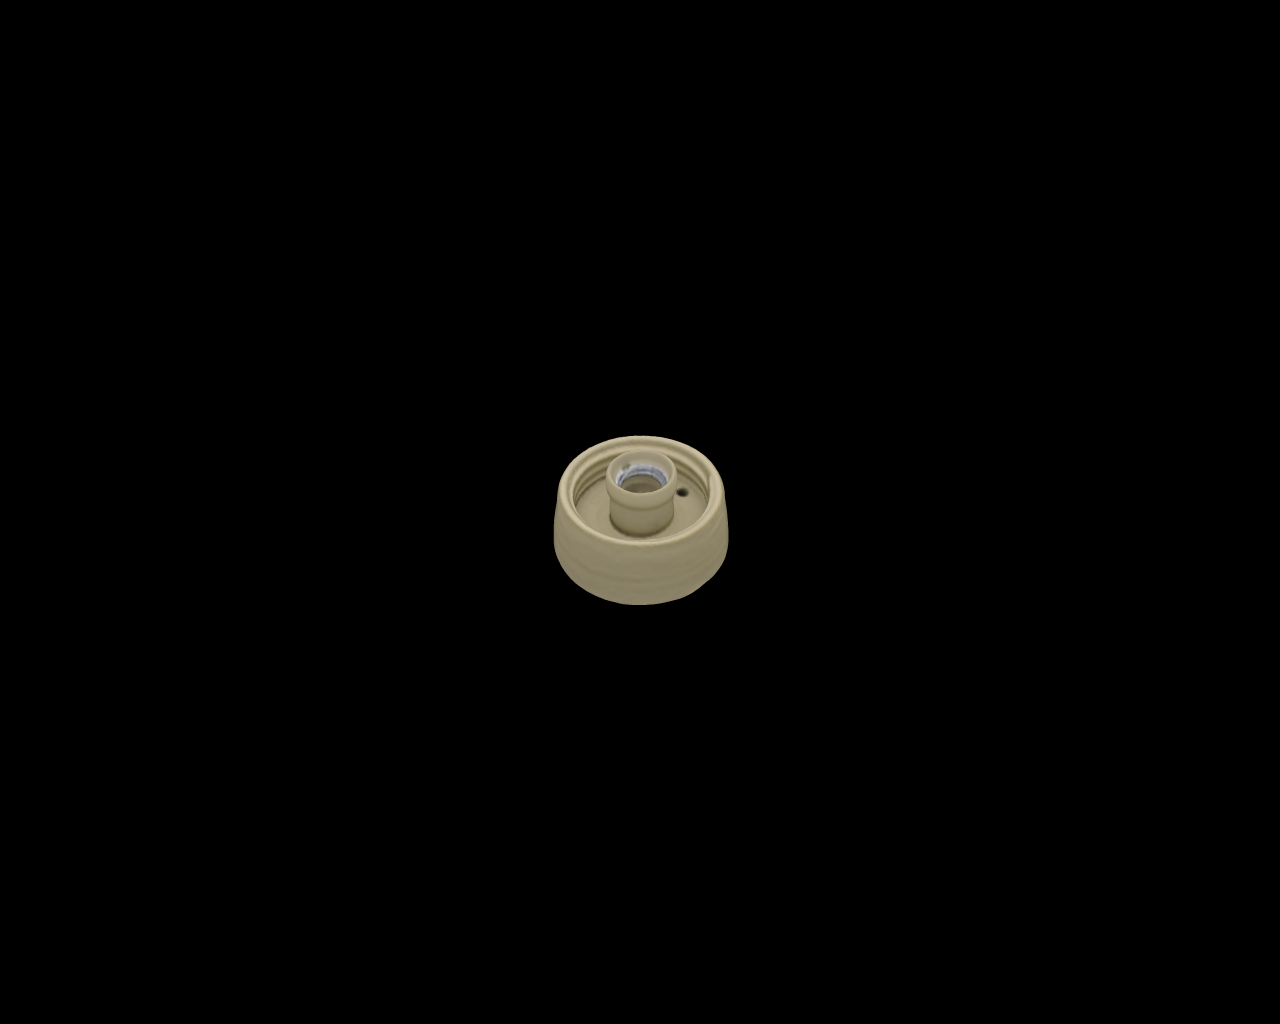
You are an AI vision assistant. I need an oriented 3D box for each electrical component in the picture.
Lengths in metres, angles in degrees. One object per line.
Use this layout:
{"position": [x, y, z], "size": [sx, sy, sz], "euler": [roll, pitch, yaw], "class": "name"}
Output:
{"position": [0.001, -0.003, 0.650], "size": [0.108, 0.060, 0.108], "euler": [0, 43, 0], "class": "electrical component"}
